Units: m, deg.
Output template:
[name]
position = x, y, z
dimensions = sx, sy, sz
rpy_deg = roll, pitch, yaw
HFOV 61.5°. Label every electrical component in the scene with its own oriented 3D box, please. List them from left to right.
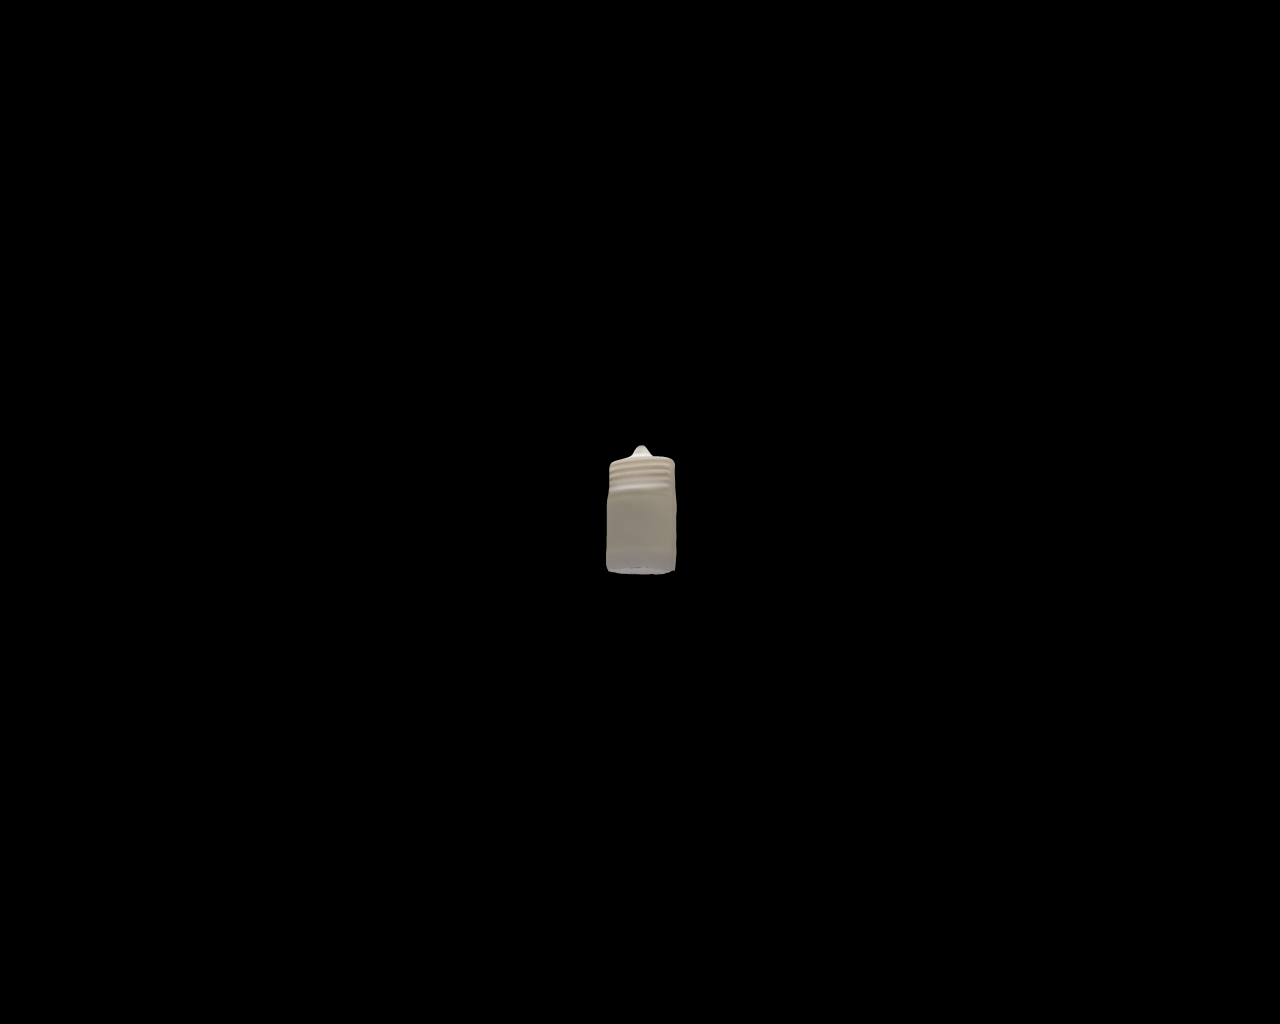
[electrical component]
position = 0.001, -0.003, 0.650
dimensions = 0.043, 0.081, 0.043
rpy_deg = 0, -9, 0
